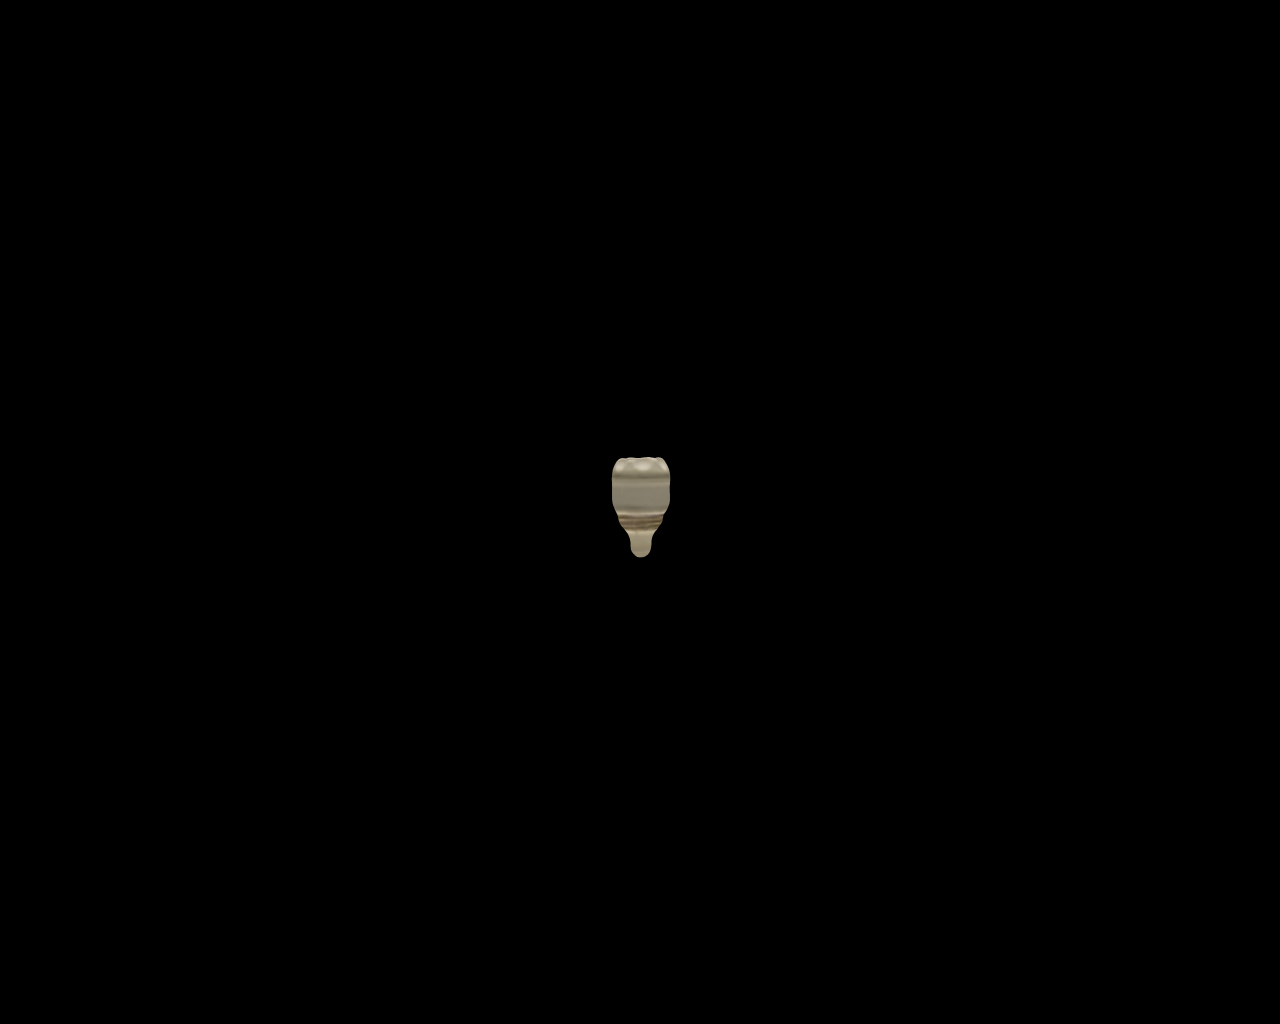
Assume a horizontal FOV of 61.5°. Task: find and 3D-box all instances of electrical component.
[{"bbox_3d":[0.001,-0.003,0.650,0.035,0.061,0.035,0,4,0],"label":"electrical component"}]
